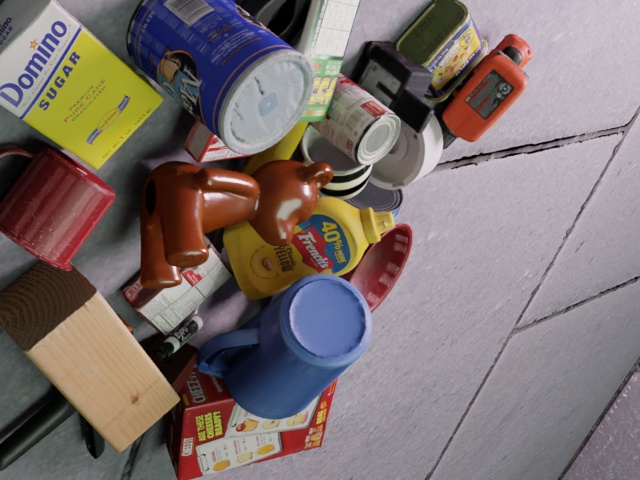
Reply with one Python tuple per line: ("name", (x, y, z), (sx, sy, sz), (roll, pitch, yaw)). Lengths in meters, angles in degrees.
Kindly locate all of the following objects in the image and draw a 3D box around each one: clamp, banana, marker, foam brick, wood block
("clamp", (-0.067, -0.190, 1.039), (0.120, 0.039, 0.172), (-23, 146, -46))
("banana", (-0.053, -0.106, 1.161), (0.069, 0.037, 0.198), (-15, 141, -50))
("marker", (-0.164, 0.114, 1.237), (0.020, 0.020, 0.121), (-59, 176, 19))
("foam brick", (-0.188, 0.158, 1.263), (0.078, 0.053, 0.051), (-57, 169, -52))
("clamp", (-0.277, 0.178, 1.209), (0.164, 0.036, 0.210), (-3, 126, -54))
("wood block", (-0.238, 0.118, 1.096), (0.090, 0.090, 0.206), (-41, 140, -14))

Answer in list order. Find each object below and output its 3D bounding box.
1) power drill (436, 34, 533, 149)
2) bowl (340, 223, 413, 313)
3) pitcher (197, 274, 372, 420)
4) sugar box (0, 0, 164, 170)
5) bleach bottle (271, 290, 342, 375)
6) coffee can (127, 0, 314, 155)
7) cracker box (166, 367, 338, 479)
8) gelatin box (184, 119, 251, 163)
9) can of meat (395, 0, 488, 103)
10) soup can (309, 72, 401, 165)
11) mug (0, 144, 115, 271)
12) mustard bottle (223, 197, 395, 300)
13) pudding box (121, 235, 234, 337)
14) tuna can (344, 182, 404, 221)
("power drill", (0.192, -0.173, 1.323), (0.185, 0.057, 0.187), (-50, -176, 16))
("bowl", (0.058, 0.035, 1.459), (0.162, 0.055, 0.162), (-43, 153, -29))
("pitcher", (-0.037, 0.125, 1.250), (0.149, 0.145, 0.243), (-43, 177, -26))
("sugar box", (-0.214, -0.134, 0.897), (0.093, 0.048, 0.176), (-47, 153, 2))
("bleach bottle", (-0.014, 0.114, 1.467), (0.102, 0.068, 0.251), (-41, 148, -18))
("coffee can", (-0.088, -0.156, 0.943), (0.102, 0.140, 0.103), (-34, 149, -24))
("cracker box", (-0.094, 0.228, 1.429), (0.213, 0.072, 0.164), (-9, 136, -21))
("gelatin box", (-0.086, -0.119, 1.053), (0.073, 0.030, 0.089), (-15, 147, -45))
("can of meat", (0.143, -0.226, 1.263), (0.102, 0.057, 0.083), (-48, 150, -1))
("soup can", (0.030, -0.137, 1.171), (0.068, 0.102, 0.068), (-34, 148, -25))
("mug", (-0.246, -0.038, 0.945), (0.117, 0.093, 0.081), (36, 90, -25))
("mustard bottle", (-0.008, 0.002, 1.227), (0.192, 0.058, 0.096), (-16, 114, 9))
("pudding box", (-0.160, 0.048, 1.208), (0.113, 0.039, 0.090), (-41, 154, -7))
("tuna can", (0.059, -0.051, 1.335), (0.085, 0.086, 0.034), (-23, 146, -38))
